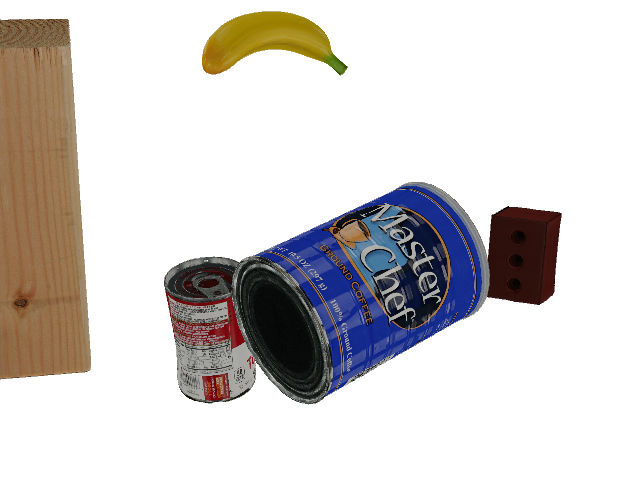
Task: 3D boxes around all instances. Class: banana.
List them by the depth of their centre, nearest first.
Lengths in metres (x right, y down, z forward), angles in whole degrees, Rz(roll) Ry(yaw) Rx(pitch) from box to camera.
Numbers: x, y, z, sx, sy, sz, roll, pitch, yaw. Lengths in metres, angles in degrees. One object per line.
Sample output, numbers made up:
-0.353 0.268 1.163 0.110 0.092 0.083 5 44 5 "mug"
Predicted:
-0.050 -0.195 1.045 0.197 0.070 0.037 -11 -34 -46 "banana"

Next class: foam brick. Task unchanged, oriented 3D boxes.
0.182 0.013 0.958 0.053 0.078 0.051 8 16 25 "foam brick"

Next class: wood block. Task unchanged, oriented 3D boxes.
-0.194 -0.026 0.660 0.090 0.206 0.090 -3 22 -13 "wood block"

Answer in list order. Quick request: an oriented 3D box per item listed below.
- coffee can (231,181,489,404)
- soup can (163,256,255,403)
0.027 0.032 0.709 0.140 0.103 0.103 -25 14 -31 "coffee can"
-0.089 0.074 0.875 0.068 0.102 0.068 -2 28 1 "soup can"
